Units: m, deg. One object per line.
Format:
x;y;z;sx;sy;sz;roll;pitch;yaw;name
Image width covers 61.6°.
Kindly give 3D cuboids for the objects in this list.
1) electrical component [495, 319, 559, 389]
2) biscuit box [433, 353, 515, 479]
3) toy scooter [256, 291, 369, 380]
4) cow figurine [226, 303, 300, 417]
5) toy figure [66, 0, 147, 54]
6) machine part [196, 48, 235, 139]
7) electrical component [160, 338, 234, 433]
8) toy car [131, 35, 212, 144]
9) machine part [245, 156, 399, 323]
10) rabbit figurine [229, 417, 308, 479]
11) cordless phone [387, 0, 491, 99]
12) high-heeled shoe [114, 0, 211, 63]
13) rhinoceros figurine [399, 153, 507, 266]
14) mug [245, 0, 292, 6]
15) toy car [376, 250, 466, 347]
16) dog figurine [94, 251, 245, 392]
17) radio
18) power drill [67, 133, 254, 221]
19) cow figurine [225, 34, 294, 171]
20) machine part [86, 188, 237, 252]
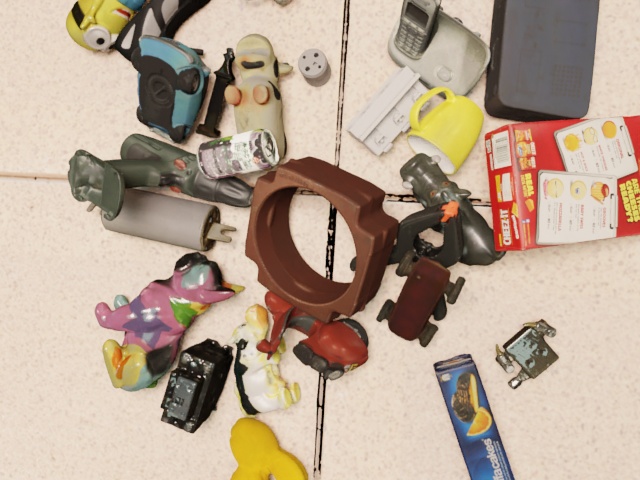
0.303;0.162;0.786;0.102;0.045;0.078;-37;84;7;electrical component
0.228;0.275;0.791;0.063;0.059;0.202;-19;88;8;biscuit box
-0.020;0.145;0.788;0.184;0.135;0.075;34;125;8;toy scooter
-0.101;0.188;0.837;0.098;0.068;0.167;-19;86;16;cow figurine
-0.330;-0.382;0.854;0.180;0.082;0.089;-54;52;13;toy figure
-0.158;-0.228;0.840;0.039;0.084;0.138;15;103;-18;machine part
-0.186;0.220;0.814;0.058;0.134;0.114;16;95;8;electrical component
-0.217;-0.235;0.825;0.109;0.103;0.161;26;131;14;toy car
-0.002;-0.002;0.761;0.202;0.087;0.200;29;123;25;machine part
-0.101;0.361;0.817;0.162;0.121;0.173;2;72;5;rabbit figurine
0.169;-0.278;0.731;0.147;0.184;0.088;38;91;6;cordless phone
-0.241;-0.393;0.833;0.145;0.086;0.248;9;103;0;high-heeled shoe
0.186;-0.040;0.769;0.073;0.112;0.190;-39;93;9;rhinoceros figurine
-0.083;-0.409;0.819;0.109;0.081;0.107;-41;95;1;mug
0.138;0.081;0.747;0.089;0.202;0.053;30;56;15;toy car
-0.222;0.124;0.834;0.219;0.108;0.191;-14;88;6;dog figurine
0.312;-0.283;0.758;0.131;0.073;0.229;5;90;-1;radio
-0.235;-0.090;0.781;0.232;0.207;0.085;28;121;22;power drill
-0.088;-0.208;0.812;0.086;0.127;0.194;-1;106;14;cow figurine
-0.250;-0.035;0.849;0.243;0.079;0.079;12;92;9;machine part
